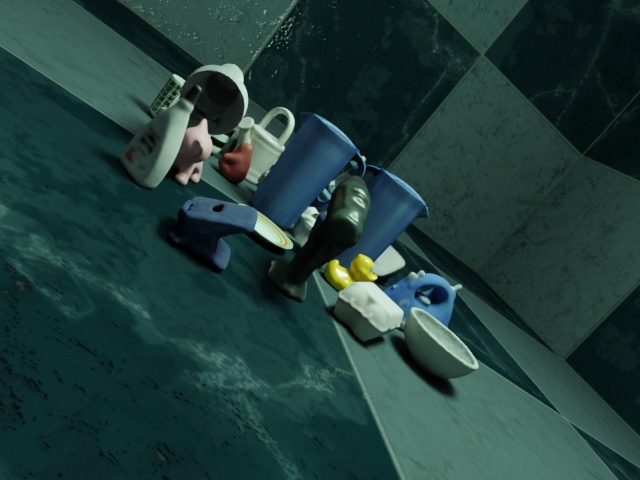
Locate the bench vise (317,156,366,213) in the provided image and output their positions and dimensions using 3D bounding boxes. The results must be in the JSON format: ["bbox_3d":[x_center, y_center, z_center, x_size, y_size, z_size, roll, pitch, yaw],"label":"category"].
[{"bbox_3d":[0.005,-0.170,1.520,0.207,0.219,0.122,41,12,7],"label":"bench vise"}]

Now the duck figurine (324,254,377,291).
[{"bbox_3d":[0.068,0.066,1.157,0.105,0.086,0.077,36,12,-15],"label":"duck figurine"}]

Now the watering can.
[{"bbox_3d":[-0.139,-0.242,1.408,0.101,0.194,0.173,42,12,11],"label":"watering can"}]

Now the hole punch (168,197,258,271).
[{"bbox_3d":[-0.150,-0.025,0.813,0.101,0.091,0.108,36,12,-15],"label":"hole punch"}]

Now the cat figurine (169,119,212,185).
[{"bbox_3d":[-0.226,-0.162,1.023,0.067,0.117,0.128,39,12,-4],"label":"cat figurine"}]

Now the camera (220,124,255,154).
[{"bbox_3d":[-0.187,-0.250,1.519,0.137,0.100,0.143,40,12,2],"label":"camera"}]

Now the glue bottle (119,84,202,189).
[{"bbox_3d":[-0.235,-0.166,0.874,0.078,0.173,0.037,44,13,24],"label":"glue bottle"}]

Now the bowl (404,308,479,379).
[{"bbox_3d":[0.219,0.212,1.107,0.168,0.074,0.167,38,12,-9],"label":"bowl"}]

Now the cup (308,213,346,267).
[{"bbox_3d":[0.011,0.004,1.192,0.091,0.095,0.118,40,12,1],"label":"cup"}]

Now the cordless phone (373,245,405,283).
[{"bbox_3d":[0.175,0.005,1.474,0.147,0.185,0.094,46,13,31],"label":"cordless phone"}]

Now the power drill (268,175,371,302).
[{"bbox_3d":[0.007,-0.009,0.945,0.076,0.208,0.229,37,12,-11],"label":"power drill"}]

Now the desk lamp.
[{"bbox_3d":[-0.223,-0.244,1.103,0.118,0.213,0.203,36,12,-18],"label":"desk lamp"}]

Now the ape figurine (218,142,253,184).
[{"bbox_3d":[-0.183,-0.179,1.287,0.078,0.092,0.076,29,16,-42],"label":"ape figurine"}]

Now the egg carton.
[{"bbox_3d":[0.088,0.128,1.029,0.107,0.069,0.151,43,12,18],"label":"egg carton"}]

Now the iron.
[{"bbox_3d":[0.217,0.125,1.259,0.259,0.141,0.118,26,17,-49],"label":"iron"}]
